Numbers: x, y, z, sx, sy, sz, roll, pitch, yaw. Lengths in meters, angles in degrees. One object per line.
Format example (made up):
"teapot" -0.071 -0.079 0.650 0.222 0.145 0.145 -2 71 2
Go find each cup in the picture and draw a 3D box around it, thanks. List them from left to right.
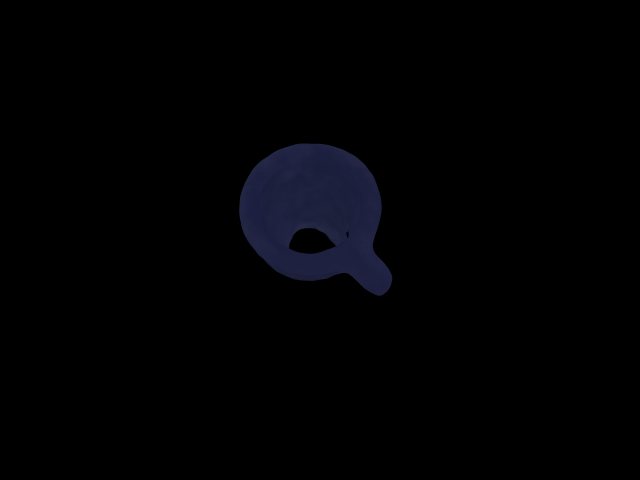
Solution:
"cup" 0.004 0.001 0.400 0.092 0.095 0.117 -41 74 -14
